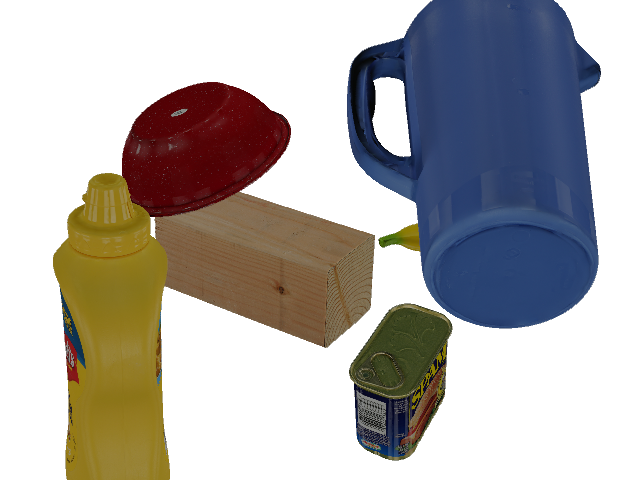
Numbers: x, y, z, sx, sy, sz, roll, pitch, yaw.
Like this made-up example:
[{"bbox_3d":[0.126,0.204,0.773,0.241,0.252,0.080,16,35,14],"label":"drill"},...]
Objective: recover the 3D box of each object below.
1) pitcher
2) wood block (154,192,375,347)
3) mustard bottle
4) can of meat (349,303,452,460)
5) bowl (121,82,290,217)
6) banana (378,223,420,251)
[{"bbox_3d":[0.111,-0.062,0.736,0.149,0.242,0.144,-31,-55,30],"label":"pitcher"},{"bbox_3d":[-0.058,0.020,1.075,0.206,0.091,0.090,19,33,27],"label":"wood block"},{"bbox_3d":[-0.110,0.054,0.568,0.058,0.192,0.096,-3,29,-13],"label":"mustard bottle"},{"bbox_3d":[0.067,0.118,0.880,0.057,0.084,0.102,17,44,23],"label":"can of meat"},{"bbox_3d":[-0.110,-0.089,0.916,0.162,0.055,0.162,-17,32,11],"label":"bowl"},{"bbox_3d":[0.165,0.011,1.152,0.198,0.037,0.069,10,38,29],"label":"banana"}]
